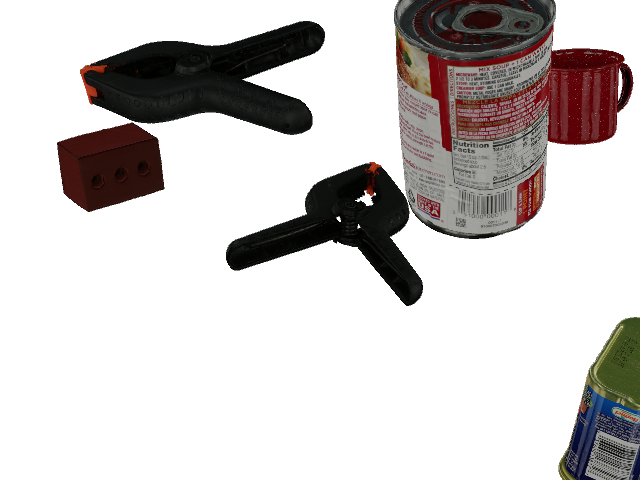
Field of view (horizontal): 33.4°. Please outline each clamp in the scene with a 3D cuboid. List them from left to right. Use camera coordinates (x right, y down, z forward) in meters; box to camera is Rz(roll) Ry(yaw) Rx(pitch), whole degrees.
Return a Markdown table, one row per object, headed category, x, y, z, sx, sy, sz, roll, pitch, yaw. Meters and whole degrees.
| category | x | y | z | sx | sy | sz | roll | pitch | yaw |
| --- | --- | --- | --- | --- | --- | --- | --- | --- | --- |
| clamp | -0.076 | -0.117 | 0.742 | 0.171 | 0.039 | 0.120 | 6 | 36 | 12 |
| clamp | 0.033 | -0.011 | 0.936 | 0.165 | 0.036 | 0.209 | 16 | 32 | 17 |

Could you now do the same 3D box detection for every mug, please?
| category | x | y | z | sx | sy | sz | roll | pitch | yaw |
| --- | --- | --- | --- | --- | --- | --- | --- | --- | --- |
| mug | 0.275 | -0.151 | 1.106 | 0.117 | 0.081 | 0.093 | -15 | 24 | -25 |

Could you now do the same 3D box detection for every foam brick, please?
| category | x | y | z | sx | sy | sz | roll | pitch | yaw |
| --- | --- | --- | --- | --- | --- | --- | --- | --- | --- |
| foam brick | -0.188 | -0.067 | 0.956 | 0.078 | 0.053 | 0.051 | -20 | 33 | -28 |

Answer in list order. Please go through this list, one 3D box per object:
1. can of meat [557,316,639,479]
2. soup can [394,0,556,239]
| category | x | y | z | sx | sy | sz | roll | pitch | yaw |
| --- | --- | --- | --- | --- | --- | --- | --- | --- | --- |
| can of meat | 0.203 | 0.109 | 0.702 | 0.057 | 0.084 | 0.101 | 21 | 35 | 23 |
| soup can | 0.070 | -0.059 | 0.482 | 0.068 | 0.102 | 0.068 | -5 | 41 | 4 |
